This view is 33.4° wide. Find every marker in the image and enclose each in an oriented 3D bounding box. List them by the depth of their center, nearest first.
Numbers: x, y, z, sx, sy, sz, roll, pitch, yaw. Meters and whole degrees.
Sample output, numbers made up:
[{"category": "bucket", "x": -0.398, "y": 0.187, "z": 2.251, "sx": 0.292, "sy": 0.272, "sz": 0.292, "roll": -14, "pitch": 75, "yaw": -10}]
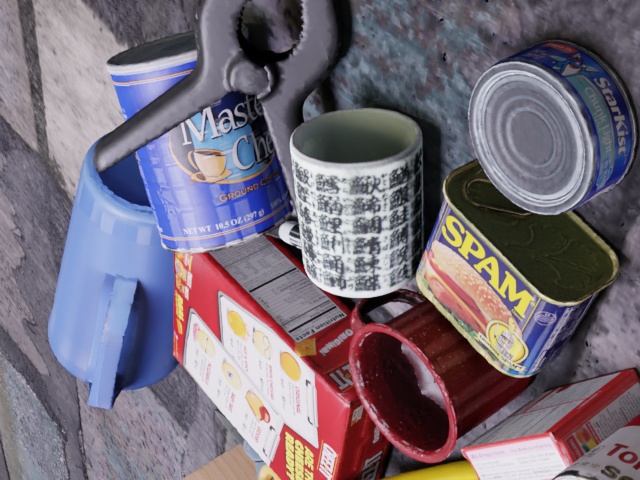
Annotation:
[{"category": "marker", "x": -0.005, "y": 0.001, "z": 0.790, "sx": 0.121, "sy": 0.020, "sz": 0.020, "roll": 22, "pitch": 130, "yaw": 48}]

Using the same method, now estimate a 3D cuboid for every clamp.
[{"category": "clamp", "x": -0.035, "y": -0.099, "z": 0.685, "sx": 0.164, "sy": 0.036, "sz": 0.210, "roll": 25, "pitch": 113, "yaw": -10}]

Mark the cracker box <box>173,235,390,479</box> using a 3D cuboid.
[{"category": "cracker box", "x": -0.032, "y": 0.095, "z": 0.851, "sx": 0.214, "sy": 0.072, "sz": 0.164, "roll": 42, "pitch": 144, "yaw": 30}]

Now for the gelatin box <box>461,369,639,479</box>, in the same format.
[{"category": "gelatin box", "x": 0.134, "y": 0.110, "z": 0.607, "sx": 0.030, "sy": 0.073, "sz": 0.089, "roll": 61, "pitch": 149, "yaw": 3}]

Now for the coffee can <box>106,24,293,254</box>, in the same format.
[{"category": "coffee can", "x": -0.085, "y": -0.074, "z": 0.771, "sx": 0.103, "sy": 0.102, "sz": 0.140, "roll": 14, "pitch": 124, "yaw": 52}]

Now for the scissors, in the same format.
[{"category": "scissors", "x": -0.049, "y": 0.179, "z": 0.982, "sx": 0.096, "sy": 0.016, "sz": 0.202, "roll": -61, "pitch": 32, "yaw": 16}]

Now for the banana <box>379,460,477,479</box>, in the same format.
[{"category": "banana", "x": 0.066, "y": 0.186, "z": 0.756, "sx": 0.198, "sy": 0.069, "sz": 0.037, "roll": -22, "pitch": 85, "yaw": 30}]

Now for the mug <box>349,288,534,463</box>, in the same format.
[{"category": "mug", "x": 0.070, "y": 0.071, "z": 0.667, "sx": 0.117, "sy": 0.081, "sz": 0.093, "roll": 40, "pitch": 142, "yaw": 33}]

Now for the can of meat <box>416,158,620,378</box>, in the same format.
[{"category": "can of meat", "x": 0.106, "y": 0.017, "z": 0.599, "sx": 0.102, "sy": 0.057, "sz": 0.084, "roll": 48, "pitch": 149, "yaw": 24}]

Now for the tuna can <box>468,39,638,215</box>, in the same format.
[{"category": "tuna can", "x": 0.117, "y": -0.057, "z": 0.548, "sx": 0.086, "sy": 0.033, "sz": 0.086, "roll": 36, "pitch": 140, "yaw": 38}]

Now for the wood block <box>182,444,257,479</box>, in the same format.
[{"category": "wood block", "x": -0.052, "y": 0.311, "z": 1.024, "sx": 0.206, "sy": 0.090, "sz": 0.091, "roll": 49, "pitch": 147, "yaw": 22}]

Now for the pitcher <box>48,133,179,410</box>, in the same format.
[{"category": "pitcher", "x": -0.166, "y": 0.026, "z": 0.939, "sx": 0.149, "sy": 0.144, "sz": 0.243, "roll": 49, "pitch": 143, "yaw": 23}]

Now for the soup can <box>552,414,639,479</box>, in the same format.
[{"category": "soup can", "x": 0.170, "y": 0.122, "z": 0.535, "sx": 0.069, "sy": 0.102, "sz": 0.068, "roll": 37, "pitch": 140, "yaw": 38}]
